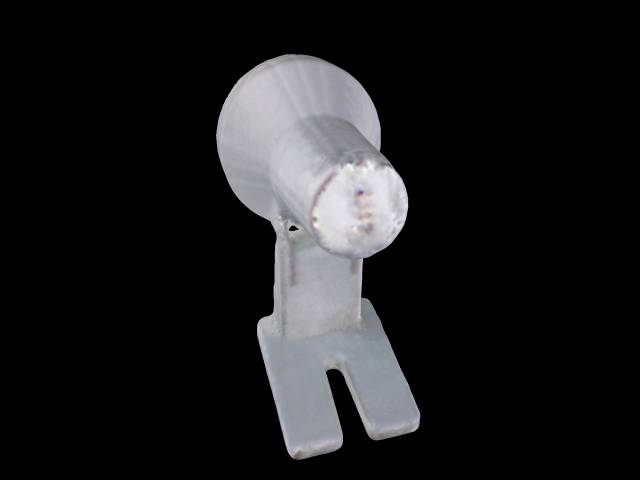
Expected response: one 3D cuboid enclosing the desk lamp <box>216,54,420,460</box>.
[{"bbox_3d":[0.004,0.001,0.400,0.118,0.214,0.203,-11,43,-12],"label":"desk lamp"}]
